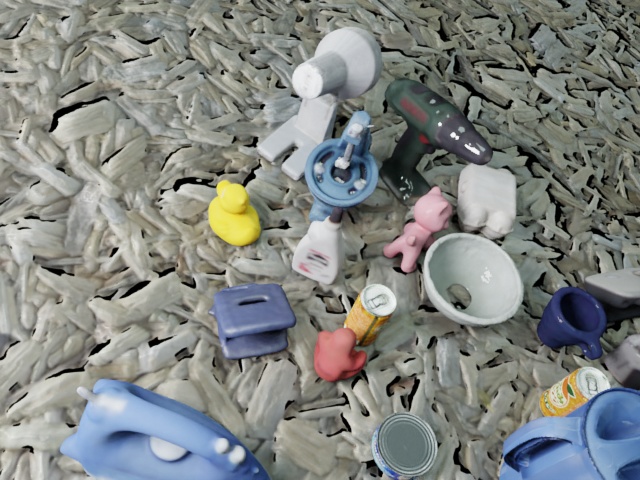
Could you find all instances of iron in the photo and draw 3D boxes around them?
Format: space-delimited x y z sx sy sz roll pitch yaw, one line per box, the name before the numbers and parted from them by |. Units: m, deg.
iron | -0.167 0.236 0.674 0.258 0.141 0.119 19 54 -1

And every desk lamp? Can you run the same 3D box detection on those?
desk lamp | 0.003 -0.244 0.997 0.118 0.213 0.203 35 56 11

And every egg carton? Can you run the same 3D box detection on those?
egg carton | 0.303 -0.075 1.048 0.107 0.069 0.150 15 54 -4

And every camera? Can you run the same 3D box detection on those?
camera | 0.561 0.199 0.910 0.143 0.101 0.136 -19 63 -24

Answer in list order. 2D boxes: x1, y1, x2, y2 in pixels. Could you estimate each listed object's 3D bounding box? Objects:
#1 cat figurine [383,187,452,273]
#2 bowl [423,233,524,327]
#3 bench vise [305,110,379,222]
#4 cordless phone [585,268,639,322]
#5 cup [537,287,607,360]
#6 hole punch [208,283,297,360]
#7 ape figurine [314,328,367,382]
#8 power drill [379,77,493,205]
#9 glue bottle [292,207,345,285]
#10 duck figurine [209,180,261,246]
cat figurine | 0.173 -0.025 0.951 0.067 0.117 0.128 36 56 11
bowl | 0.236 0.075 0.926 0.167 0.074 0.167 7 55 -10
bench vise | 0.040 -0.151 0.939 0.121 0.219 0.207 7 55 -9
cordless phone | 0.551 0.054 0.953 0.148 0.185 0.094 -10 60 -20
cup | 0.394 0.145 0.907 0.092 0.095 0.117 -7 59 -18
hole punch | -0.097 0.105 0.812 0.109 0.091 0.101 -8 59 -19
ape figurine | 0.029 0.155 0.809 0.076 0.092 0.077 -35 70 -31
power drill | 0.182 -0.159 0.988 0.076 0.208 0.229 -24 65 -27
glue bottle | 0.008 0.003 0.856 0.078 0.173 0.037 20 54 0
duck figurine | -0.133 -0.048 0.909 0.078 0.086 0.104 -27 67 -28
